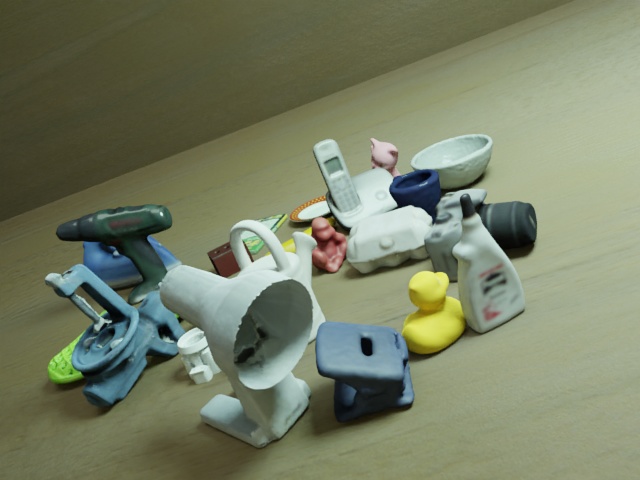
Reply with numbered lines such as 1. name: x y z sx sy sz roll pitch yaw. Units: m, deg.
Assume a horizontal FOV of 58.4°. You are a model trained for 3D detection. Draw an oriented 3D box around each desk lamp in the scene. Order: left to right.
1. desk lamp: -0.091 0.126 0.654 0.202 0.214 0.118 1 31 45

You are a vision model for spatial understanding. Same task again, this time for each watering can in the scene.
1. watering can: -0.068 0.053 0.834 0.100 0.194 0.173 -12 24 24

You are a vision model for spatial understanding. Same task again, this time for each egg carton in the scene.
1. egg carton: 0.117 0.000 0.958 0.150 0.069 0.107 -16 22 15

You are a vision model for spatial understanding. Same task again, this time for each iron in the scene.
1. iron: -0.452 0.026 1.340 0.257 0.142 0.119 -12 23 23

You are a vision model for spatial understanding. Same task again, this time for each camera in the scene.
1. camera: 0.238 -0.019 0.844 0.136 0.101 0.143 -6 26 35

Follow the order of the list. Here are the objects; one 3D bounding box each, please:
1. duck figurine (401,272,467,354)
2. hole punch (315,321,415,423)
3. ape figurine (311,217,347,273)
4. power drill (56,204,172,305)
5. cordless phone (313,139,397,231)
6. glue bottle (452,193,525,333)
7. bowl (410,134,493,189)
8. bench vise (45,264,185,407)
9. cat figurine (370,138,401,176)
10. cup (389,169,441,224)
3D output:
1. duck figurine: 0.135 0.083 0.718 0.077 0.086 0.105 2 32 46
2. hole punch: 0.051 0.138 0.660 0.101 0.091 0.108 -19 22 8
3. ape figurine: 0.009 0.004 1.020 0.078 0.092 0.076 -28 22 -16
4. power drill: -0.404 0.025 1.203 0.229 0.209 0.075 -21 21 1
5. cordless phone: 0.072 -0.124 1.138 0.148 0.185 0.094 -27 22 -13
6. glue bottle: 0.192 0.023 0.686 0.078 0.173 0.037 -27 22 -14
7. bowl: 0.272 -0.149 1.159 0.167 0.075 0.167 -19 21 8
8. bench vise: -0.321 0.116 0.890 0.121 0.220 0.207 -13 23 21
9. cat figurine: 0.143 -0.184 1.305 0.067 0.118 0.127 -23 21 -3
10. cup: 0.173 -0.071 1.037 0.092 0.095 0.117 -28 22 -14
